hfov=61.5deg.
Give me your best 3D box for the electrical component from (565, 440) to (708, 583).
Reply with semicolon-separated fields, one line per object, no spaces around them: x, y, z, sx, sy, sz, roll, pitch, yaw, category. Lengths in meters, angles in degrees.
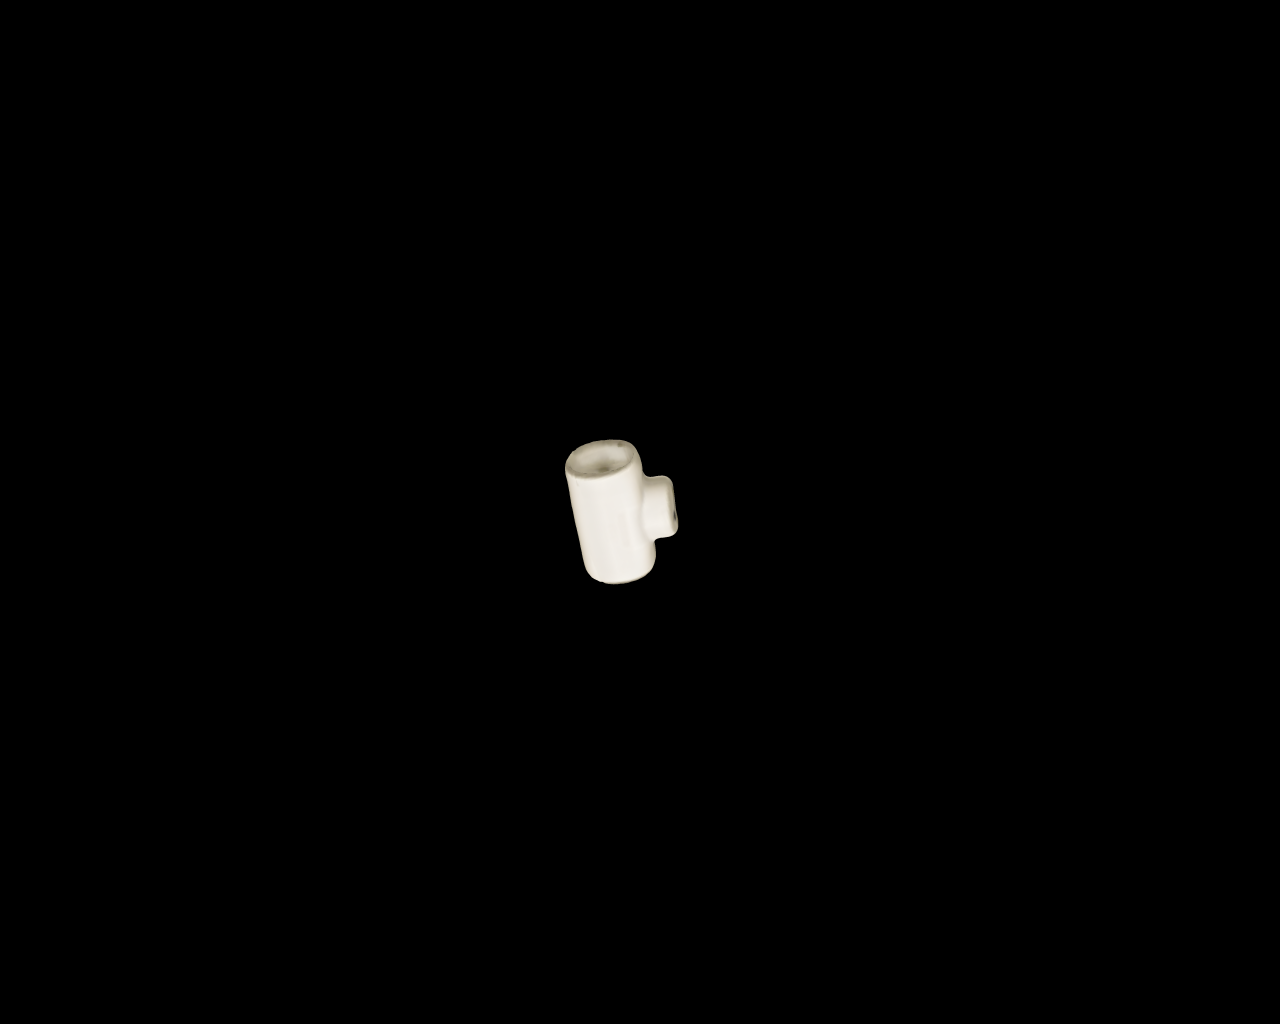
0.001;-0.003;0.650;0.079;0.077;0.043;-7;32;5;electrical component
